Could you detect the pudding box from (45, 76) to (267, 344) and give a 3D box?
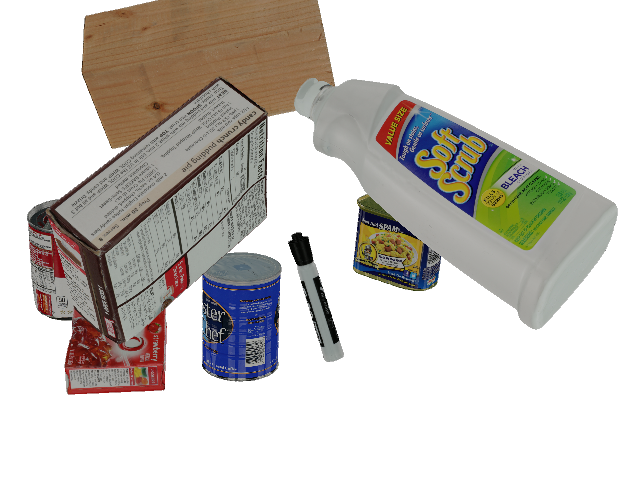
[{"bbox_3d":[-0.074,-0.013,0.521,0.039,0.113,0.090,35,-28,19],"label":"pudding box"}]

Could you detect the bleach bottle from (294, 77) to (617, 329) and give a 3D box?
[{"bbox_3d":[0.079,-0.045,0.765,0.251,0.102,0.068,33,-29,25],"label":"bleach bottle"}]

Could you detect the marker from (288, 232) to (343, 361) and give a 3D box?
[{"bbox_3d":[-0.004,0.051,0.960,0.020,0.121,0.020,-16,12,3],"label":"marker"}]

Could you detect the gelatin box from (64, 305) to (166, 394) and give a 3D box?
[{"bbox_3d":[-0.156,0.080,0.825,0.073,0.030,0.089,-1,31,-6],"label":"gelatin box"}]

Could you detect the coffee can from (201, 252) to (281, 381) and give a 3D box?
[{"bbox_3d":[-0.104,0.098,1.393,0.103,0.140,0.103,2,20,-1],"label":"coffee can"}]

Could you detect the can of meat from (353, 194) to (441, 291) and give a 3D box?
[{"bbox_3d":[0.087,0.002,1.182,0.102,0.084,0.057,18,26,29],"label":"can of meat"}]

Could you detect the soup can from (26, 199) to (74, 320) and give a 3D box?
[{"bbox_3d":[-0.251,0.019,1.053,0.068,0.102,0.068,2,28,-1],"label":"soup can"}]

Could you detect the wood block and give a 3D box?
[{"bbox_3d":[-0.097,-0.160,0.944,0.206,0.090,0.091,-11,-45,2],"label":"wood block"}]
